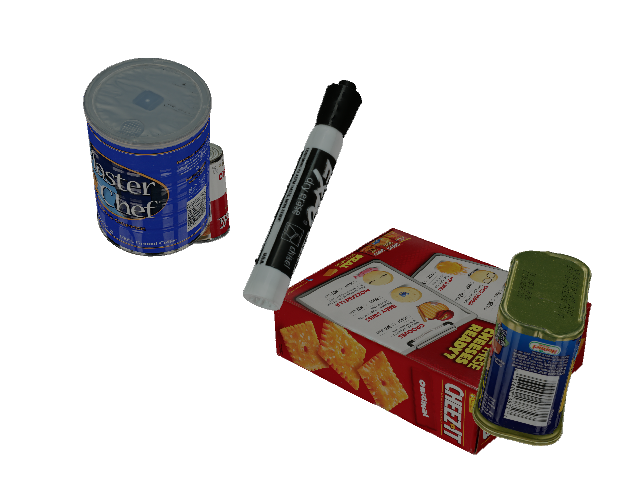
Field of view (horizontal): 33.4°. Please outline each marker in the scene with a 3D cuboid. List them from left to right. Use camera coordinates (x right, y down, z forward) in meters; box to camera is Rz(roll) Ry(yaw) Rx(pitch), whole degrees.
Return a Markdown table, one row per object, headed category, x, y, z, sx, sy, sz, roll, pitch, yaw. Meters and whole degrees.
| category | x | y | z | sx | sy | sz | roll | pitch | yaw |
| --- | --- | --- | --- | --- | --- | --- | --- | --- | --- |
| marker | -0.007 | -0.024 | 0.512 | 0.020 | 0.121 | 0.020 | 19 | -19 | 7 |

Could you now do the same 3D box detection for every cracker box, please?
| category | x | y | z | sx | sy | sz | roll | pitch | yaw |
| --- | --- | --- | --- | --- | --- | --- | --- | --- | --- |
| cracker box | 0.092 | 0.077 | 0.903 | 0.214 | 0.072 | 0.163 | 23 | 37 | 37 |

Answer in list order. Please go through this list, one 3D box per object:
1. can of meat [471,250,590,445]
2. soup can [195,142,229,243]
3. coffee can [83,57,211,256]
| category | x | y | z | sx | sy | sz | roll | pitch | yaw |
| --- | --- | --- | --- | --- | --- | --- | --- | --- | --- |
| can of meat | 0.136 | 0.065 | 0.681 | 0.057 | 0.084 | 0.102 | 13 | 31 | 11 |
| soup can | -0.144 | -0.057 | 1.257 | 0.068 | 0.102 | 0.068 | -2 | 29 | 1 |
| coffee can | -0.145 | -0.069 | 0.912 | 0.102 | 0.103 | 0.140 | 0 | -40 | -6 |
